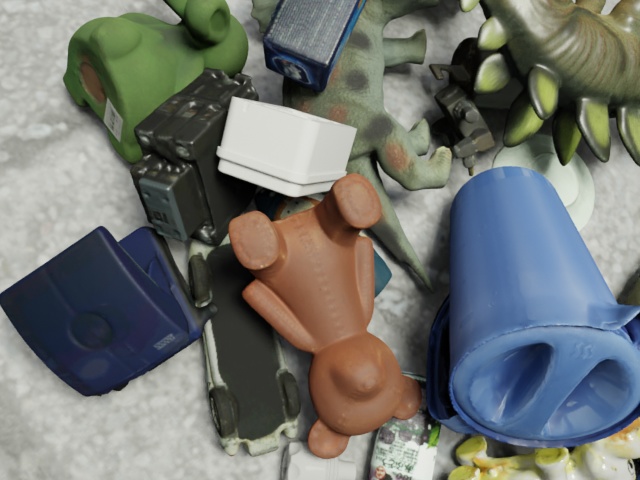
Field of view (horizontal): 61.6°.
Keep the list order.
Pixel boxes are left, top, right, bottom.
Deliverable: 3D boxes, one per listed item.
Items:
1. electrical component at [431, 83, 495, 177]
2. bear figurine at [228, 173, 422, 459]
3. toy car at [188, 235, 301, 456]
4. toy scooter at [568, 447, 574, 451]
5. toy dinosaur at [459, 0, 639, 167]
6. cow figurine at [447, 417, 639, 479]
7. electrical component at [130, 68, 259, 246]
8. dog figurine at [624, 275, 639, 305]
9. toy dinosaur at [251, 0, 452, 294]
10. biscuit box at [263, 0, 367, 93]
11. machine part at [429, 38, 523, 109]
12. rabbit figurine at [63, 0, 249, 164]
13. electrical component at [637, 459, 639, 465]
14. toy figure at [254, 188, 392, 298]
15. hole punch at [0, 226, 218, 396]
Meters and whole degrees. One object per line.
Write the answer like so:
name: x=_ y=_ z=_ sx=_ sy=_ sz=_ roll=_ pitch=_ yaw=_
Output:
electrical component: x=0.146 y=-0.116 z=0.562 sx=0.045 sy=0.102 sz=0.078 roll=-36 pitch=122 yaw=13
bear figurine: x=0.012 y=0.068 z=0.424 sx=0.120 sy=0.132 sz=0.196 roll=-19 pitch=79 yaw=-11
toy car: x=-0.070 y=0.087 z=0.479 sx=0.073 sy=0.056 sz=0.201 roll=-8 pitch=77 yaw=-22
toy scooter: x=0.222 y=0.125 z=0.522 sx=0.135 sy=0.075 sz=0.184 roll=-10 pitch=74 yaw=-13
toy dinosaur: x=0.273 y=-0.174 z=0.533 sx=0.471 sy=0.105 sz=0.198 roll=11 pitch=94 yaw=-20
cow figurine: x=0.205 y=0.208 z=0.459 sx=0.167 sy=0.068 sz=0.098 roll=-26 pitch=96 yaw=25
electrical component: x=-0.100 y=-0.064 z=0.461 sx=0.058 sy=0.114 sz=0.134 roll=14 pitch=50 yaw=20
dog figurine: x=0.382 y=0.027 z=0.584 sx=0.172 sy=0.121 sz=0.190 roll=1 pitch=60 yaw=-15
toy dinosaur: x=0.025 y=-0.150 z=0.542 sx=0.192 sy=0.131 sz=0.404 roll=-1 pitch=79 yaw=0
biscuit box: x=0.017 y=-0.235 z=0.467 sx=0.063 sy=0.059 sz=0.202 roll=25 pitch=85 yaw=1
machine part: x=0.240 y=-0.188 z=0.615 sx=0.243 sy=0.079 sz=0.079 roll=-1 pitch=75 yaw=-12
rabbit figurine: x=-0.140 y=-0.182 z=0.505 sx=0.121 sy=0.159 sz=0.170 roll=45 pitch=55 yaw=13
electrical component: x=0.331 y=0.188 z=0.552 sx=0.063 sy=0.021 sz=0.094 roll=-29 pitch=90 yaw=-18
toy figure: x=0.000 y=-0.002 z=0.520 sx=0.154 sy=0.057 sz=0.064 roll=40 pitch=44 yaw=3
hole punch: x=-0.169 y=0.057 z=0.426 sx=0.142 sy=0.092 sz=0.116 roll=-32 pitch=80 yaw=8
